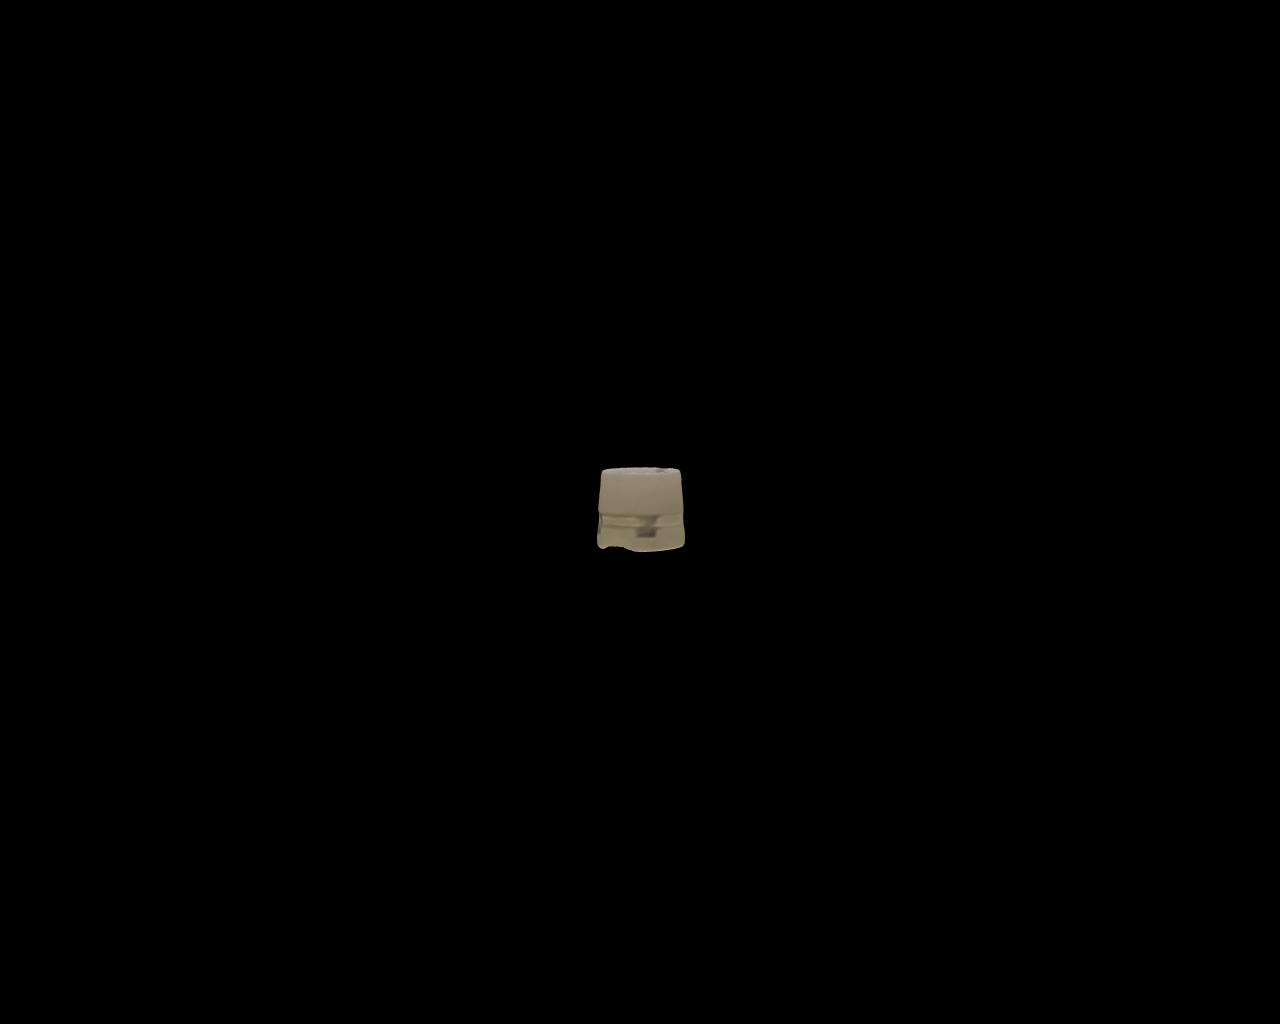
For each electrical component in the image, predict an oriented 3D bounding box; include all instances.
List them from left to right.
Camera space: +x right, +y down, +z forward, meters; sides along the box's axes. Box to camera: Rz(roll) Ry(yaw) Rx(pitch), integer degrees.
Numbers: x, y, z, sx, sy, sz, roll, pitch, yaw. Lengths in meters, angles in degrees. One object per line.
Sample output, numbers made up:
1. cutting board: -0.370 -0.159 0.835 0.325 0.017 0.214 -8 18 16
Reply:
1. electrical component: 0.001 -0.003 0.650 0.055 0.047 0.055 0 6 0
